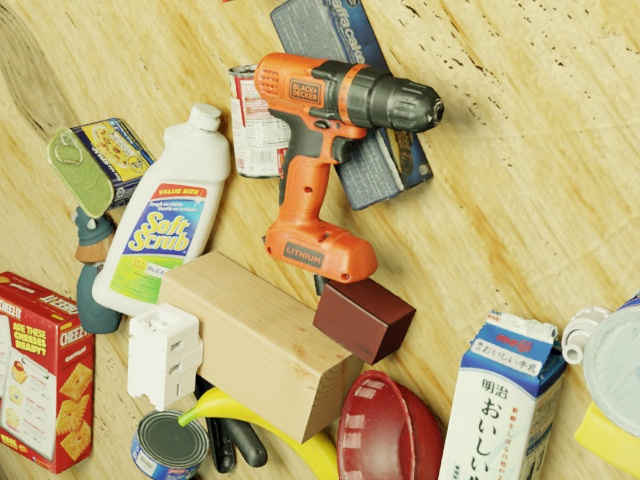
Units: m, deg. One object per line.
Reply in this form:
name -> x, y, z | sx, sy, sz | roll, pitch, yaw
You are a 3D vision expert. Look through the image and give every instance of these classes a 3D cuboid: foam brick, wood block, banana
foam brick -> 0.042, 0.075, 1.034 | 0.078, 0.051, 0.053 | 34, 123, 23
wood block -> -0.065, 0.105, 1.099 | 0.206, 0.090, 0.091 | 29, 121, 25
banana -> -0.047, 0.200, 1.119 | 0.197, 0.037, 0.069 | 26, 95, -7

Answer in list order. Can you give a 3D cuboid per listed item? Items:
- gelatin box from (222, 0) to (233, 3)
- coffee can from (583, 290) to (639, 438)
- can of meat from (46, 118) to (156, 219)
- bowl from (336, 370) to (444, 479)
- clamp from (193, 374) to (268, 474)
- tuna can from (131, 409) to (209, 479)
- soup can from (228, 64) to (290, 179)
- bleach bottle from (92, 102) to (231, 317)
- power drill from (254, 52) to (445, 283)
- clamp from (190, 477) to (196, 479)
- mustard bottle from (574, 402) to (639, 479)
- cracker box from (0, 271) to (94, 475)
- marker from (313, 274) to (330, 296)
gelatin box -> -0.040, -0.243, 0.962 | 0.073, 0.089, 0.030 | -10, 101, 38
coffee can -> 0.273, 0.078, 0.807 | 0.103, 0.140, 0.103 | 13, 112, 33
can of meat -> -0.233, -0.082, 1.162 | 0.102, 0.083, 0.058 | 51, 128, 11
bowl -> 0.073, 0.206, 1.026 | 0.162, 0.055, 0.162 | -177, 90, -66
clamp -> -0.117, 0.185, 1.190 | 0.120, 0.039, 0.171 | -43, 67, 53
tuna can -> -0.173, 0.237, 1.225 | 0.086, 0.085, 0.034 | 40, 126, 19
soup can -> -0.051, -0.115, 1.027 | 0.069, 0.068, 0.102 | 8, 110, 34
bleach bottle -> -0.162, -0.032, 1.128 | 0.102, 0.068, 0.251 | 20, 119, -5
power drill -> 0.019, -0.062, 0.926 | 0.185, 0.057, 0.188 | 19, 114, 35
clamp -> -0.134, 0.315, 1.254 | 0.210, 0.036, 0.164 | -9, 98, 38
mustard bottle -> 0.305, 0.180, 0.847 | 0.192, 0.096, 0.058 | 33, 122, 24
cracker box -> -0.365, 0.166, 1.353 | 0.164, 0.071, 0.214 | 20, 115, 29
marker -> -0.007, 0.001, 1.065 | 0.020, 0.020, 0.121 | -7, 101, 38
